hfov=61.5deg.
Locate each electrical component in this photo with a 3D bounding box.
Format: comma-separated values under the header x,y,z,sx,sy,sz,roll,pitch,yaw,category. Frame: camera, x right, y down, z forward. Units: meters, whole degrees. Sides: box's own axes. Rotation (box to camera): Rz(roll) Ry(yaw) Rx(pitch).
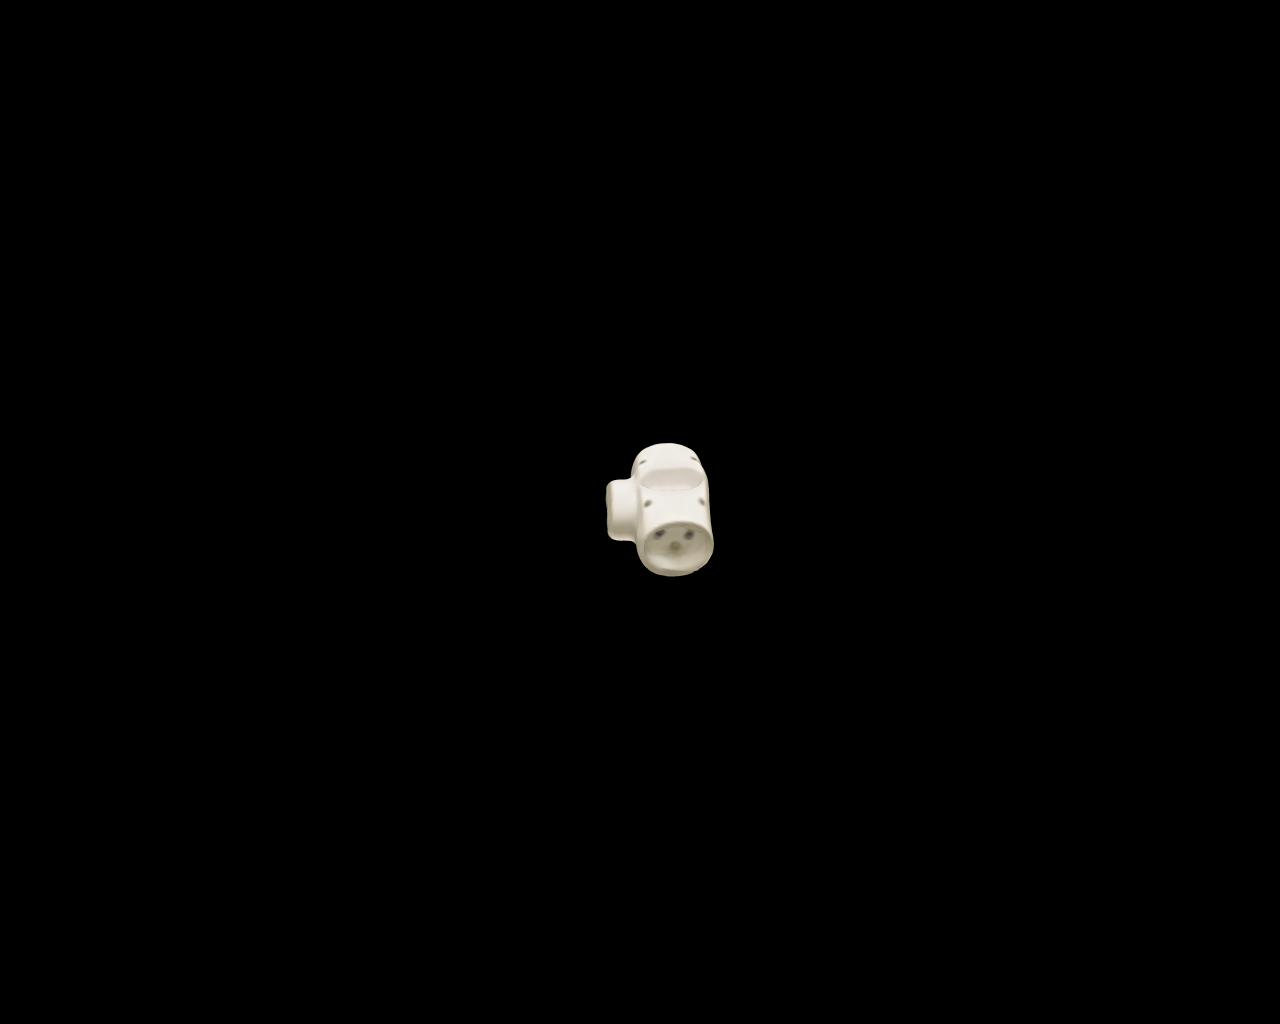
x,y,z,sx,sy,sz,roll,pitch,yaw,category
0.001,-0.003,0.650,0.079,0.043,0.077,-2,40,-2,electrical component
